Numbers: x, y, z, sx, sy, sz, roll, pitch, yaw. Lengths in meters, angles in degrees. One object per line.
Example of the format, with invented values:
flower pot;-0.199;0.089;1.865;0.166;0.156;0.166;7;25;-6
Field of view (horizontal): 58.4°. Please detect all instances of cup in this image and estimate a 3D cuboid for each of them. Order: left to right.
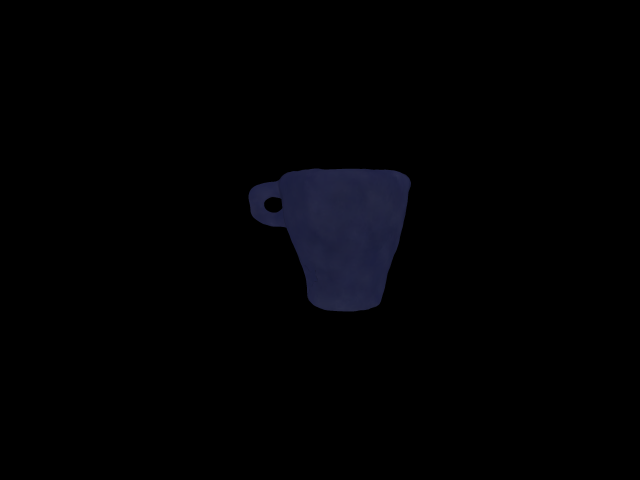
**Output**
cup;0.004;0.001;0.400;0.117;0.095;0.092;0;0;17
